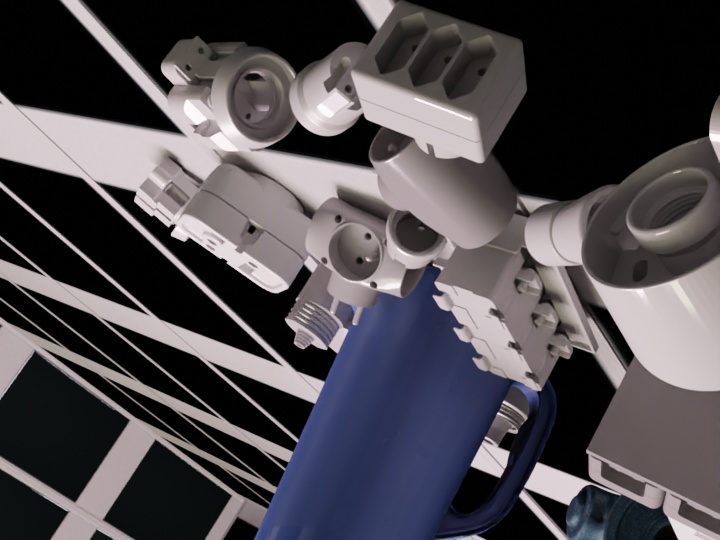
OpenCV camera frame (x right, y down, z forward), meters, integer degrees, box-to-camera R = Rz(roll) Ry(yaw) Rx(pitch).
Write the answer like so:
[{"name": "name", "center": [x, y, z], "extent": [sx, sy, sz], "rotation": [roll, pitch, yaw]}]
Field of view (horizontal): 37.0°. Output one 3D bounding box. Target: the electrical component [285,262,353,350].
[{"name": "electrical component", "center": [-0.027, 0.026, 0.852], "extent": [0.043, 0.081, 0.043], "rotation": [29, 162, 10]}]

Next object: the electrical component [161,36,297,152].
[{"name": "electrical component", "center": [-0.071, -0.101, 0.628], "extent": [0.057, 0.058, 0.078], "rotation": [13, 155, 51]}]

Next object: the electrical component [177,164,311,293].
[{"name": "electrical component", "center": [-0.082, -0.034, 0.816], "extent": [0.095, 0.059, 0.054], "rotation": [36, 162, -12]}]

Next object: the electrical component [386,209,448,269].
[{"name": "electrical component", "center": [0.036, -0.022, 0.691], "extent": [0.040, 0.040, 0.046], "rotation": [31, 168, 4]}]

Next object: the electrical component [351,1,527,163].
[{"name": "electrical component", "center": [0.041, -0.079, 0.516], "extent": [0.066, 0.047, 0.076], "rotation": [24, 161, 22]}]

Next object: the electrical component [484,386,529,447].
[{"name": "electrical component", "center": [0.118, 0.113, 0.871], "extent": [0.048, 0.062, 0.048], "rotation": [29, 162, 10]}]

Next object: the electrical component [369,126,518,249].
[{"name": "electrical component", "center": [0.036, -0.052, 0.603], "extent": [0.077, 0.043, 0.079], "rotation": [41, 160, -28]}]

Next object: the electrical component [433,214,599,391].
[{"name": "electrical component", "center": [0.094, 0.020, 0.667], "extent": [0.079, 0.063, 0.121], "rotation": [19, 158, 34]}]

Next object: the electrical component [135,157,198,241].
[{"name": "electrical component", "center": [-0.154, -0.057, 0.900], "extent": [0.055, 0.048, 0.066], "rotation": [41, 161, -5]}]

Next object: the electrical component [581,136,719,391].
[{"name": "electrical component", "center": [0.146, -0.007, 0.453], "extent": [0.064, 0.099, 0.099], "rotation": [48, 157, -25]}]

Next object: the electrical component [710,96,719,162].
[{"name": "electrical component", "center": [0.172, -0.038, 0.360], "extent": [0.057, 0.078, 0.113], "rotation": [19, 158, 44]}]

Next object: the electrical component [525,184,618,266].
[{"name": "electrical component", "center": [0.116, -0.020, 0.563], "extent": [0.044, 0.044, 0.065], "rotation": [37, 166, -17]}]

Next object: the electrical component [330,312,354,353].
[{"name": "electrical component", "center": [0.007, 0.049, 0.904], "extent": [0.080, 0.051, 0.080], "rotation": [29, 162, 10]}]

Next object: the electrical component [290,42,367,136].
[{"name": "electrical component", "center": [-0.011, -0.096, 0.570], "extent": [0.040, 0.040, 0.046], "rotation": [37, 156, -16]}]

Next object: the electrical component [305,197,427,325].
[{"name": "electrical component", "center": [0.000, 0.000, 0.753], "extent": [0.077, 0.079, 0.044], "rotation": [26, -159, 19]}]

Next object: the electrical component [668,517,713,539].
[{"name": "electrical component", "center": [0.241, 0.150, 0.712], "extent": [0.061, 0.096, 0.061], "rotation": [20, 159, 35]}]

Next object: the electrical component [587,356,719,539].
[{"name": "electrical component", "center": [0.226, 0.114, 0.654], "extent": [0.150, 0.089, 0.061], "rotation": [24, 161, 22]}]
